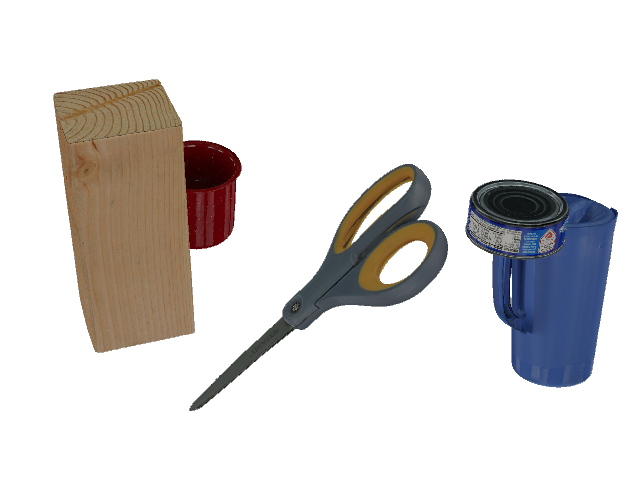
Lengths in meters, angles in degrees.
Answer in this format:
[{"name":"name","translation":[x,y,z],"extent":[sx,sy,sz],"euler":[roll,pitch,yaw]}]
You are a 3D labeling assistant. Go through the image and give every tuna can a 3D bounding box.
[{"name":"tuna can","translation":[0.169,-0.020,0.917],"extent":[0.086,0.034,0.086],"euler":[2,30,-1]}]

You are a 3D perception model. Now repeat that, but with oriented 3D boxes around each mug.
[{"name":"mug","translation":[-0.138,-0.040,1.102],"extent":[0.117,0.081,0.093],"euler":[-28,49,-35]}]

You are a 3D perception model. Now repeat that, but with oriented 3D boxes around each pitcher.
[{"name":"pitcher","translation":[0.304,0.068,1.404],"extent":[0.149,0.243,0.145],"euler":[5,21,13]}]

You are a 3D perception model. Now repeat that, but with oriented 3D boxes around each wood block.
[{"name":"wood block","translation":[-0.164,-0.019,0.899],"extent":[0.090,0.206,0.090],"euler":[-11,36,-16]}]

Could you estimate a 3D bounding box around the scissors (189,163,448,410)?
[{"name":"scissors","translation":[0.002,0.044,0.611],"extent":[0.016,0.202,0.096],"euler":[35,5,-35]}]
